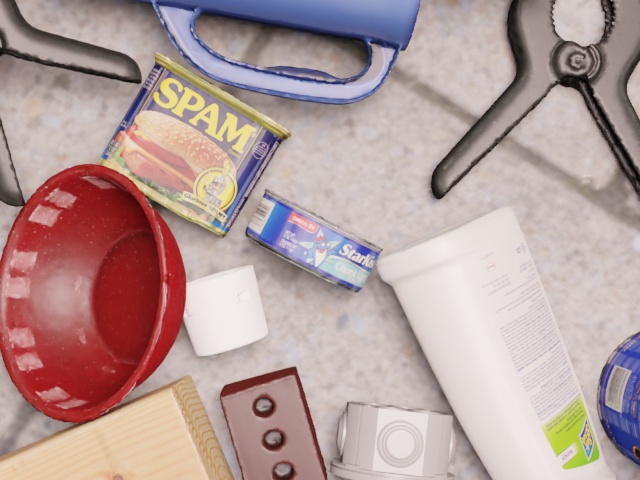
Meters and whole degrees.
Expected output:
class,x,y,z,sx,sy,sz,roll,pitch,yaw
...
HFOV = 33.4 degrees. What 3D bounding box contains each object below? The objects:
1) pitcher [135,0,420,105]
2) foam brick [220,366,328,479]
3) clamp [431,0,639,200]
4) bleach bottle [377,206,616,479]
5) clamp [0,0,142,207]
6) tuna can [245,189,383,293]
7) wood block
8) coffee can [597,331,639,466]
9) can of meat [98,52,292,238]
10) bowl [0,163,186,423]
class,x,y,z,sx,sy,sz,roll,pitch,yaw
pitcher,-0.052,-0.187,0.662,0.243,0.145,0.149,6,50,-2
foam brick,-0.030,0.128,0.702,0.053,0.051,0.078,-17,89,0
clamp,0.158,-0.111,0.712,0.164,0.036,0.210,2,87,1
bleach bottle,0.128,0.110,0.681,0.068,0.102,0.251,-22,90,45
clamp,-0.196,-0.119,0.654,0.120,0.039,0.171,-42,106,-17
tuna can,-0.005,0.001,0.687,0.086,0.086,0.034,27,91,1
wood block,-0.166,0.172,0.684,0.206,0.090,0.091,-23,88,0
coffee can,0.238,0.107,0.655,0.103,0.140,0.103,0,89,0
can of meat,-0.084,-0.061,0.705,0.102,0.057,0.084,31,92,1
bowl,-0.137,0.035,0.682,0.162,0.055,0.162,-6,80,37
